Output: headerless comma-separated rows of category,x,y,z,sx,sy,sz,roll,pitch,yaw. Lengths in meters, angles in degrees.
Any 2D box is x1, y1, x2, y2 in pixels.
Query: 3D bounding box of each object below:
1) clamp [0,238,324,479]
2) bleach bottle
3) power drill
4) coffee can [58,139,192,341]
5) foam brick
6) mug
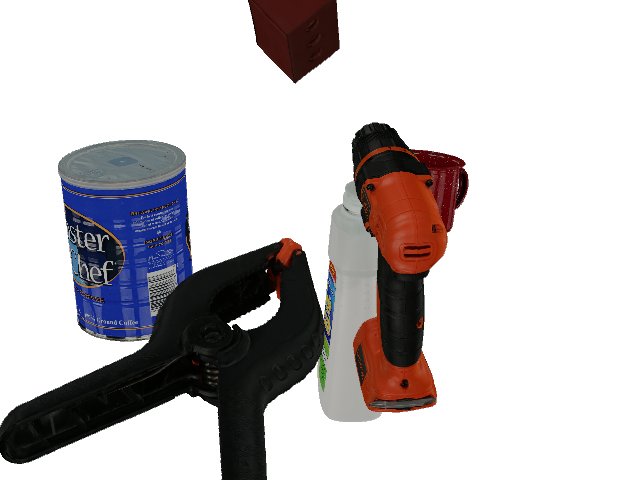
clamp,-0.041,0.061,0.471,0.120,0.039,0.171,28,48,21
bleach bottle,0.033,0.051,1.006,0.068,0.251,0.102,0,36,-2
power drill,0.053,0.020,0.812,0.057,0.188,0.184,-5,30,-3
coffee can,-0.159,-0.002,0.889,0.103,0.140,0.103,-1,24,0
foam brick,-0.021,-0.176,0.858,0.053,0.051,0.078,-39,-19,-10
mug,0.124,-0.056,1.227,0.117,0.081,0.093,-9,22,-38
